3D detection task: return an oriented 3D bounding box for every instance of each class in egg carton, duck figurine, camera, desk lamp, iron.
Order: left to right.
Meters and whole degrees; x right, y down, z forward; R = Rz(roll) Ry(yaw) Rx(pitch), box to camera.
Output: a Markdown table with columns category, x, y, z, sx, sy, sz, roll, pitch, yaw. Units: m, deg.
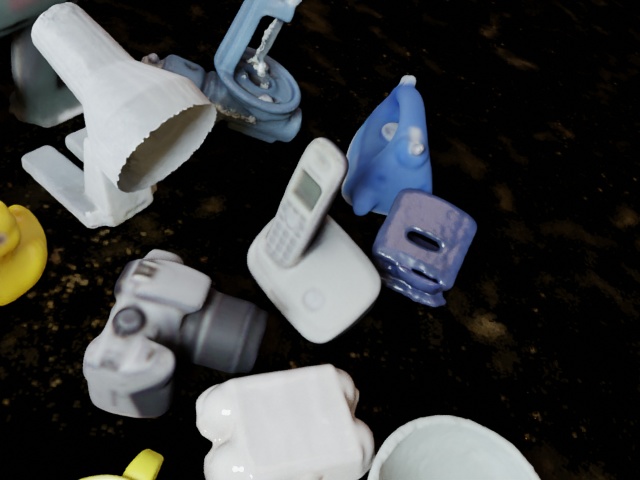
| category | x | y | z | sx | sy | sz | roll | pitch | yaw |
| --- | --- | --- | --- | --- | --- | --- | --- | --- | --- |
| duck figurine | -0.303 | -0.001 | 0.541 | 0.077 | 0.086 | 0.104 | 12 | 48 | -8 |
| desk lamp | -0.214 | -0.111 | 0.579 | 0.203 | 0.213 | 0.118 | 37 | 49 | 14 |
| camera | -0.121 | 0.084 | 0.520 | 0.137 | 0.101 | 0.143 | 17 | 47 | -4 |
| egg carton | -0.029 | 0.168 | 0.500 | 0.151 | 0.069 | 0.107 | -5 | 52 | -22 |
| iron | 0.104 | -0.142 | 0.766 | 0.119 | 0.141 | 0.258 | 12 | 48 | -8 |

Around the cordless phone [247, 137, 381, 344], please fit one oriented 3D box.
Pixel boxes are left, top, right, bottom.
| category | x | y | z | sx | sy | sz | roll | pitch | yaw |
| --- | --- | --- | --- | --- | --- | --- | --- | --- | --- |
| cordless phone | 0.005 | 0.002 | 0.577 | 0.094 | 0.185 | 0.147 | -29 | 64 | -35 |

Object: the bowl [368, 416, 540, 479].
| category | x | y | z | sx | sy | sz | roll | pitch | yaw |
| --- | --- | --- | --- | --- | --- | --- | --- | --- | --- |
| bowl | 0.108 | 0.240 | 0.481 | 0.167 | 0.074 | 0.167 | 10 | 48 | -11 |

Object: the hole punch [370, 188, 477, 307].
| category | x | y | z | sx | sy | sz | roll | pitch | yaw |
| --- | --- | --- | --- | --- | --- | --- | --- | --- | --- |
| hole punch | 0.120 | 0.008 | 0.675 | 0.108 | 0.091 | 0.101 | 25 | 47 | 4 |

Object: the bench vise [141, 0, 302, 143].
| category | x | y | z | sx | sy | sz | roll | pitch | yaw |
| --- | --- | --- | --- | --- | --- | --- | --- | --- | --- |
| bench vise | -0.106 | -0.210 | 0.699 | 0.208 | 0.219 | 0.121 | -11 | 55 | -27 |

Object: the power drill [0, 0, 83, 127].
| category | x | y | z | sx | sy | sz | roll | pitch | yaw |
| --- | --- | --- | --- | --- | --- | --- | --- | --- | --- |
| power drill | -0.312 | -0.246 | 0.667 | 0.075 | 0.208 | 0.230 | 35 | 48 | 13 |
